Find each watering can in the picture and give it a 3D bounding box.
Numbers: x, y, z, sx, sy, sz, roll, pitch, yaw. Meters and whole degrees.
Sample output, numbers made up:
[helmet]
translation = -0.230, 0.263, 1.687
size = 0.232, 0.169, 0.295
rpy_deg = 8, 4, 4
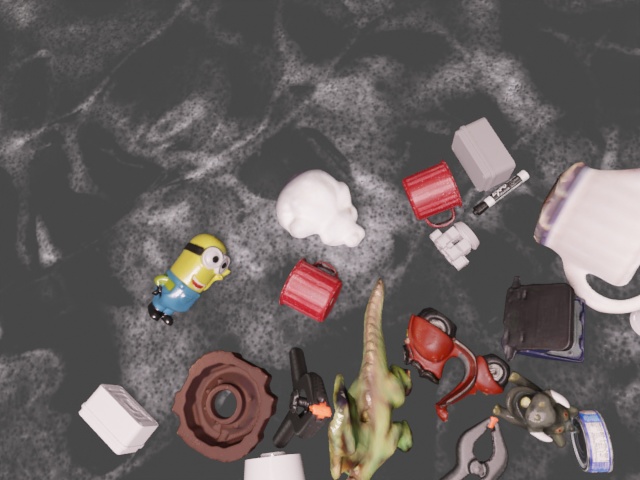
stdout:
[watering can]
translation = 0.475, -0.051, 0.794
size = 0.227, 0.105, 0.341
rpy_deg = 34, 120, 28

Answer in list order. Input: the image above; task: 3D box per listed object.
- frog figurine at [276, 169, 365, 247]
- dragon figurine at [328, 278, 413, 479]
[frog figurine]
translation = 0.003, -0.047, 0.932
size = 0.139, 0.120, 0.162
rpy_deg = -31, 57, -21
[dragon figurine]
translation = 0.067, 0.244, 0.763
size = 0.122, 0.240, 0.416
rpy_deg = -4, 74, 14
